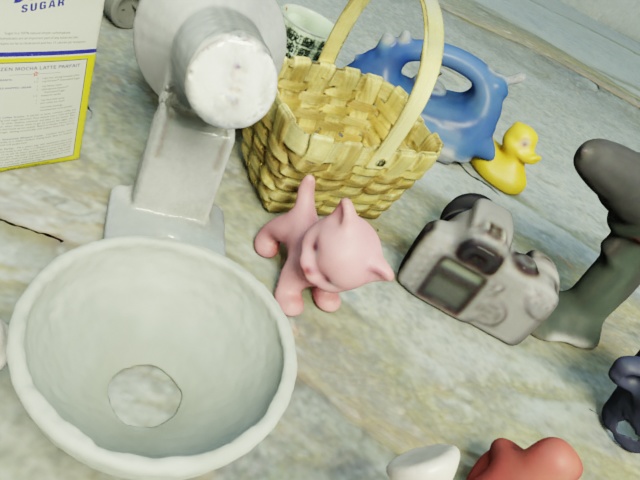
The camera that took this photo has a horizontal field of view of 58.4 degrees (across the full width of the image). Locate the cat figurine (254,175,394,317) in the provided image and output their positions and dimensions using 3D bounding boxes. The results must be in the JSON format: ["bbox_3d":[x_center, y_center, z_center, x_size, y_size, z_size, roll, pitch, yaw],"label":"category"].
[{"bbox_3d":[0.004,0.002,0.476,0.067,0.117,0.127,0,46,-32],"label":"cat figurine"}]

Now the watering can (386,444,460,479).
[{"bbox_3d":[0.088,0.181,0.264,0.172,0.194,0.101,37,39,11],"label":"watering can"}]

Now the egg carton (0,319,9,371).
[{"bbox_3d":[-0.243,0.070,0.285,0.107,0.069,0.150,32,38,5],"label":"egg carton"}]

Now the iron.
[{"bbox_3d":[0.142,-0.211,0.780,0.258,0.141,0.118,21,38,-9],"label":"iron"}]

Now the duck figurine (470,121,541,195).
[{"bbox_3d":[0.266,-0.127,0.809,0.078,0.086,0.104,-7,50,-37],"label":"duck figurine"}]

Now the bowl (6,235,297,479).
[{"bbox_3d":[-0.103,0.079,0.357,0.168,0.074,0.167,17,39,-14],"label":"bowl"}]

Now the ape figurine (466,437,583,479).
[{"bbox_3d":[0.145,0.170,0.395,0.076,0.092,0.077,8,43,-25],"label":"ape figurine"}]

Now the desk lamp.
[{"bbox_3d":[-0.091,-0.085,0.436,0.118,0.213,0.203,10,42,-22],"label":"desk lamp"}]

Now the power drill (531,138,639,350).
[{"bbox_3d":[0.289,0.014,0.564,0.230,0.208,0.075,12,41,-20],"label":"power drill"}]

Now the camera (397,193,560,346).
[{"bbox_3d":[0.169,0.009,0.583,0.143,0.100,0.137,29,38,0],"label":"camera"}]

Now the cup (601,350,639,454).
[{"bbox_3d":[0.289,0.145,0.509,0.118,0.095,0.091,17,39,-14],"label":"cup"}]
